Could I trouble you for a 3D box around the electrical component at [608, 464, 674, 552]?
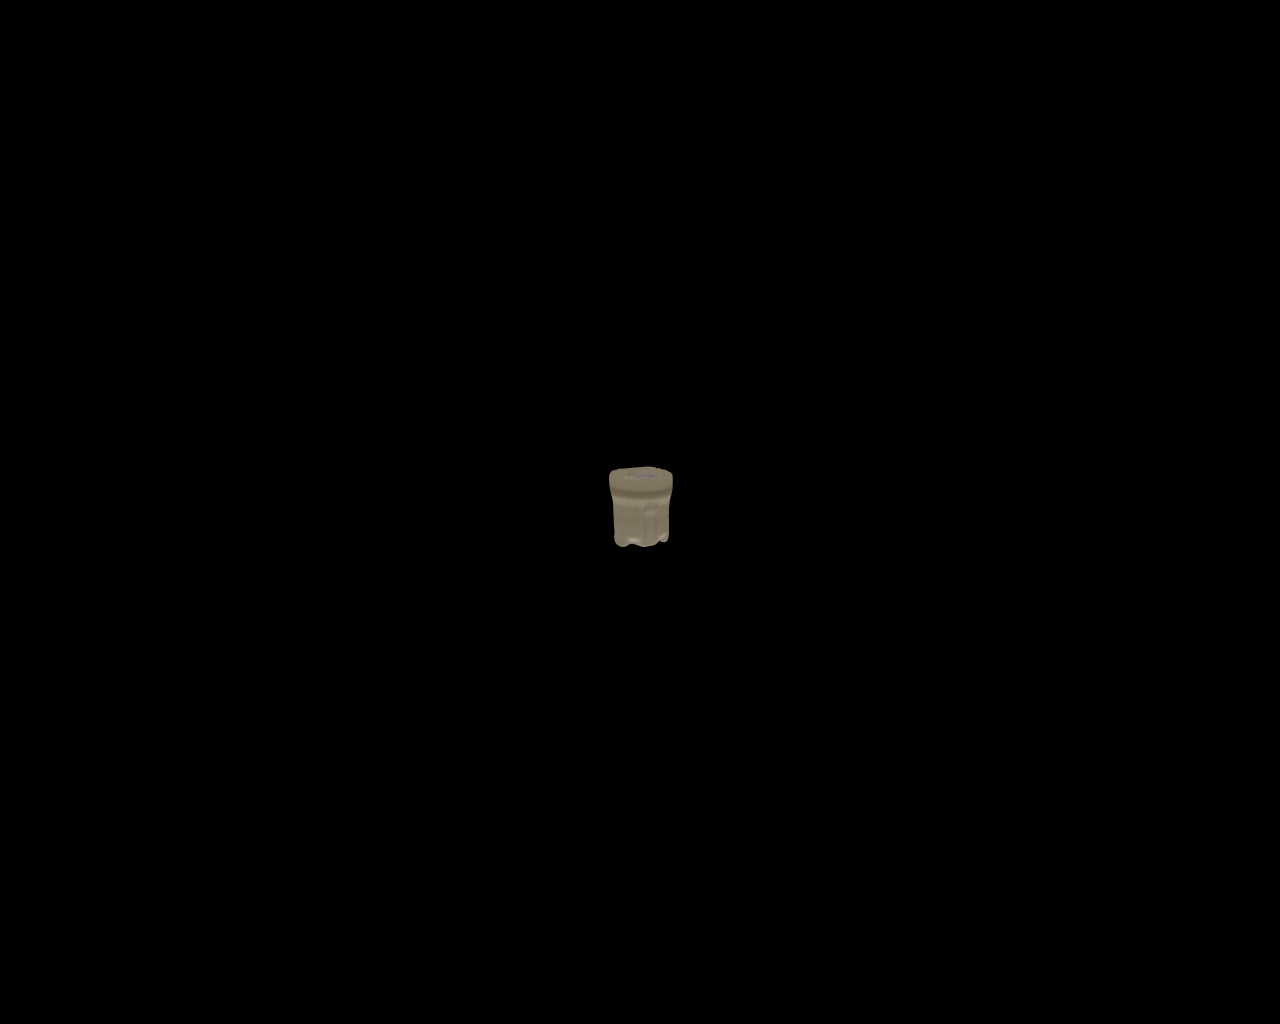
[{"bbox_3d":[0.001,-0.003,0.650,0.040,0.046,0.040,0,14,0],"label":"electrical component"}]
